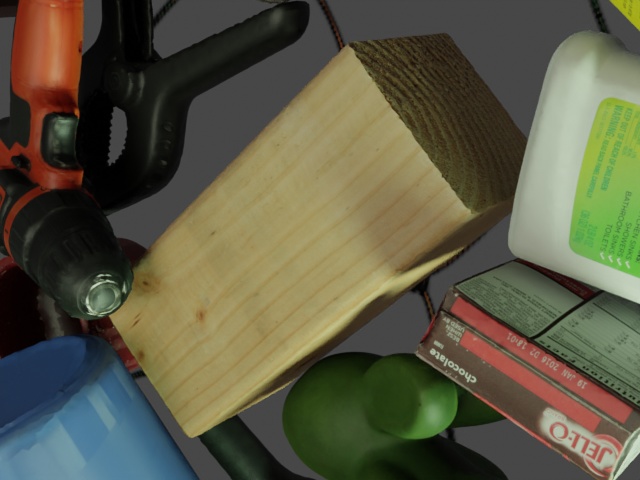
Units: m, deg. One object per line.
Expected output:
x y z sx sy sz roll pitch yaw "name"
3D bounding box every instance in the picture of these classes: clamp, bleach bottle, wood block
-0.022 0.149 0.600 0.172 0.039 0.120 17 131 28 "clamp"
-0.105 -0.100 0.598 0.165 0.036 0.210 53 127 21 "clamp"
0.202 -0.001 0.397 0.251 0.068 0.103 20 112 27 "bleach bottle"
-0.003 0.001 0.521 0.206 0.090 0.090 -42 78 35 "wood block"

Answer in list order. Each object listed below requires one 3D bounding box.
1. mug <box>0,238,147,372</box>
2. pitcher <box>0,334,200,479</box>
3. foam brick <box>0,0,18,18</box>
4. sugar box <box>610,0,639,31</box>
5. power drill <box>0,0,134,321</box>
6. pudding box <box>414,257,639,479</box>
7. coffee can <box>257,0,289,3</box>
-0.131 0.042 0.625 0.117 0.081 0.093 -17 92 37 "mug"
-0.114 0.179 0.563 0.145 0.149 0.243 0 122 49 "pitcher"
-0.196 -0.158 0.622 0.051 0.078 0.053 -4 100 34 "foam brick"
0.173 -0.079 0.366 0.093 0.048 0.176 -38 65 2 "sugar box"
-0.131 -0.072 0.543 0.185 0.057 0.188 38 120 49 "power drill"
0.104 0.047 0.443 0.090 0.113 0.039 35 116 23 "pudding box"
0.000 -0.187 0.461 0.141 0.102 0.103 -37 80 36 "coffee can"
